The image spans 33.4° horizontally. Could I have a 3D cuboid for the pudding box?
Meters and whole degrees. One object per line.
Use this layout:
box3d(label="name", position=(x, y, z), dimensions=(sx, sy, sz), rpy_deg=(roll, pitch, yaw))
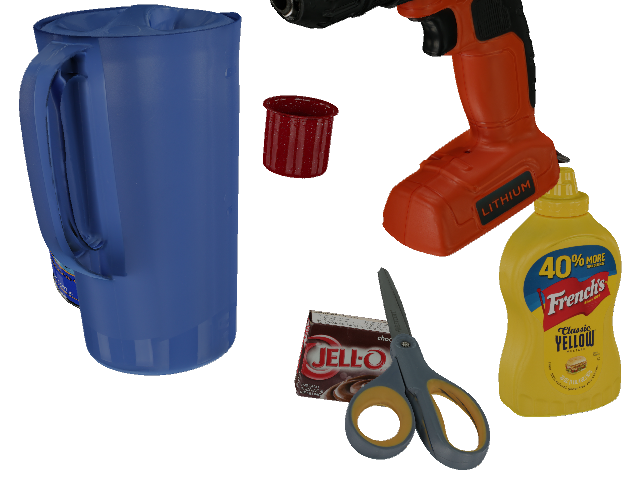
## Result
box3d(label="pudding box", position=(0.035, 0.128, 1.153), dimensions=(0.113, 0.090, 0.039), rpy_deg=(7, 23, -8))

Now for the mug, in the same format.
box3d(label="mug", position=(-0.023, -0.131, 1.327), dimensions=(0.093, 0.081, 0.117), rpy_deg=(16, 25, 21))

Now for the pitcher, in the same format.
box3d(label="pitcher", position=(-0.121, -0.033, 0.720), dimensions=(0.149, 0.243, 0.145), rpy_deg=(-7, 21, -16))

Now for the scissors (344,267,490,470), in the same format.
box3d(label="scissors", position=(0.041, 0.080, 0.701), dimensions=(0.096, 0.016, 0.202), rpy_deg=(-8, 34, -20))

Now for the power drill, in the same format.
box3d(label="power drill", position=(0.061, -0.088, 0.534), dimensions=(0.184, 0.187, 0.057), rpy_deg=(-30, 40, -27))

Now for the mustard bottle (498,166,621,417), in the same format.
box3d(label="mustard bottle", position=(0.187, 0.038, 0.831), dimensions=(0.096, 0.192, 0.058), rpy_deg=(-7, 15, -13))

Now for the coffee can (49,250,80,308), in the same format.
box3d(label="coffee can", position=(-0.183, -0.021, 0.906), dimensions=(0.102, 0.103, 0.140), rpy_deg=(0, -42, -5))
